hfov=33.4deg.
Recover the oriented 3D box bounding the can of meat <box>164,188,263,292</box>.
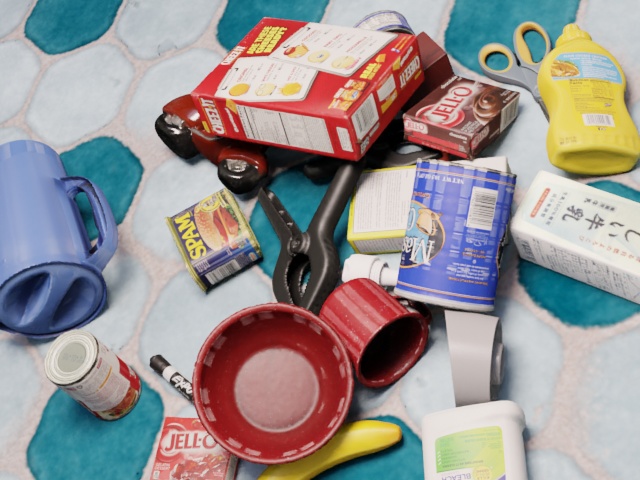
[{"bbox_3d":[-0.123,-0.003,1.252,0.084,0.057,0.102,-29,54,0],"label":"can of meat"}]

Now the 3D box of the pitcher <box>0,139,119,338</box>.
[{"bbox_3d":[-0.340,-0.015,1.305,0.149,0.145,0.243,-5,47,-22],"label":"pitcher"}]

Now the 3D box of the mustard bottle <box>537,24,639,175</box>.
[{"bbox_3d":[0.290,-0.163,1.177,0.096,0.058,0.191,2,58,-4],"label":"mustard bottle"}]

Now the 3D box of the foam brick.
[{"bbox_3d":[0.114,-0.200,1.281,0.078,0.051,0.053,-36,55,-2],"label":"foam brick"}]

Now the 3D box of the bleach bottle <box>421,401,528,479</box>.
[{"bbox_3d":[0.152,0.278,0.966,0.103,0.068,0.251,-12,59,15],"label":"bleach bottle"}]

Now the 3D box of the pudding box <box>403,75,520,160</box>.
[{"bbox_3d":[0.161,-0.140,1.207,0.090,0.039,0.113,22,42,30],"label":"pudding box"}]

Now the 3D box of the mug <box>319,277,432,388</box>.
[{"bbox_3d":[0.061,0.088,1.109,0.117,0.093,0.082,-23,44,-26],"label":"mug"}]

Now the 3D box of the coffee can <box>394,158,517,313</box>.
[{"bbox_3d":[0.137,-0.005,1.080,0.103,0.102,0.140,11,93,27],"label":"coffee can"}]

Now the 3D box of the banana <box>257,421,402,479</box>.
[{"bbox_3d":[-0.010,0.236,1.074,0.198,0.037,0.070,-41,72,-4],"label":"banana"}]

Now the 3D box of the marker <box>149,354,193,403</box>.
[{"bbox_3d":[-0.149,0.162,1.183,0.121,0.020,0.020,33,76,34],"label":"marker"}]

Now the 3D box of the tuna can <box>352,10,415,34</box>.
[{"bbox_3d":[0.075,-0.235,1.297,0.086,0.086,0.034,-28,55,3],"label":"tuna can"}]

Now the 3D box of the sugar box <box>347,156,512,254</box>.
[{"bbox_3d":[0.122,-0.037,1.181,0.176,0.048,0.093,-2,62,17],"label":"sugar box"}]

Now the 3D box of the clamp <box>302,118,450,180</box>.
[{"bbox_3d":[0.071,-0.121,1.257,0.172,0.039,0.120,4,66,17],"label":"clamp"}]

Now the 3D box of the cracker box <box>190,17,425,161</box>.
[{"bbox_3d":[-0.012,-0.175,1.222,0.214,0.072,0.164,13,48,31],"label":"cracker box"}]

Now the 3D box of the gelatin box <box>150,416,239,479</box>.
[{"bbox_3d":[-0.130,0.226,1.129,0.089,0.030,0.073,0,60,22],"label":"gelatin box"}]

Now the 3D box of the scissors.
[{"bbox_3d":[0.235,-0.171,1.236,0.096,0.016,0.201,-10,57,17],"label":"scissors"}]

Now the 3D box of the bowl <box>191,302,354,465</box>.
[{"bbox_3d":[-0.046,0.147,1.080,0.162,0.055,0.162,-1,75,2],"label":"bowl"}]

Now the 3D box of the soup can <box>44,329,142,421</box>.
[{"bbox_3d":[-0.251,0.150,1.181,0.069,0.102,0.068,-11,56,16],"label":"soup can"}]

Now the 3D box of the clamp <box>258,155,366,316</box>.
[{"bbox_3d":[-0.008,0.001,1.189,0.165,0.036,0.210,-28,52,38],"label":"clamp"}]
